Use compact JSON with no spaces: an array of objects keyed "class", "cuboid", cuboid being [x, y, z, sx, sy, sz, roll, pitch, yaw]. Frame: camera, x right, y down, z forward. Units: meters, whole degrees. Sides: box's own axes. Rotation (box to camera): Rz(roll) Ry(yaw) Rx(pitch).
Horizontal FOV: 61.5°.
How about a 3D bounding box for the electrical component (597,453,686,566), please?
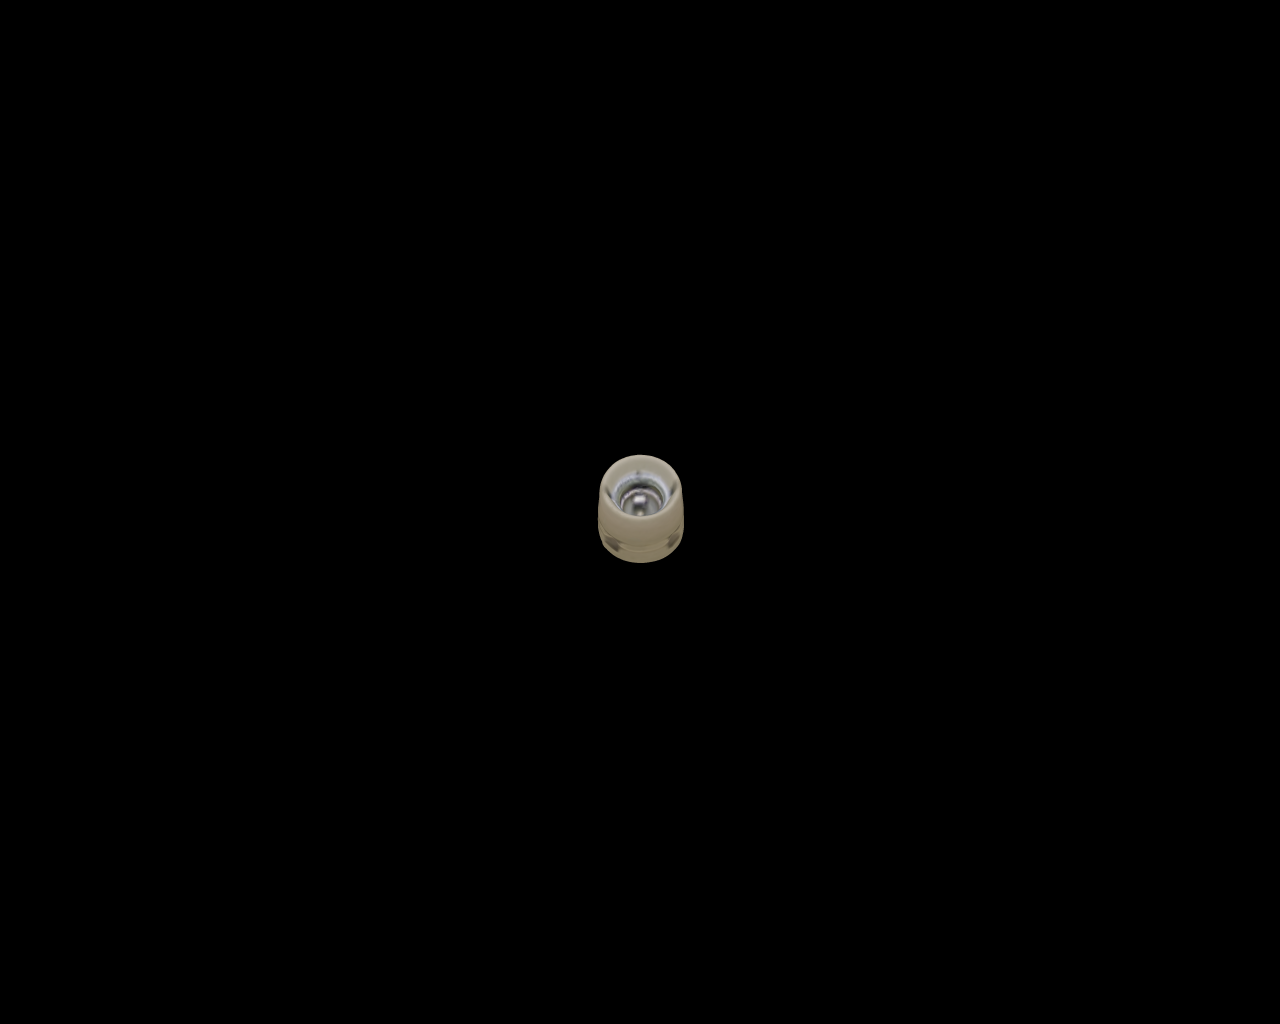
[{"class":"electrical component","cuboid":[0.001,-0.003,0.650,0.055,0.055,0.047,0,-34,0]}]
